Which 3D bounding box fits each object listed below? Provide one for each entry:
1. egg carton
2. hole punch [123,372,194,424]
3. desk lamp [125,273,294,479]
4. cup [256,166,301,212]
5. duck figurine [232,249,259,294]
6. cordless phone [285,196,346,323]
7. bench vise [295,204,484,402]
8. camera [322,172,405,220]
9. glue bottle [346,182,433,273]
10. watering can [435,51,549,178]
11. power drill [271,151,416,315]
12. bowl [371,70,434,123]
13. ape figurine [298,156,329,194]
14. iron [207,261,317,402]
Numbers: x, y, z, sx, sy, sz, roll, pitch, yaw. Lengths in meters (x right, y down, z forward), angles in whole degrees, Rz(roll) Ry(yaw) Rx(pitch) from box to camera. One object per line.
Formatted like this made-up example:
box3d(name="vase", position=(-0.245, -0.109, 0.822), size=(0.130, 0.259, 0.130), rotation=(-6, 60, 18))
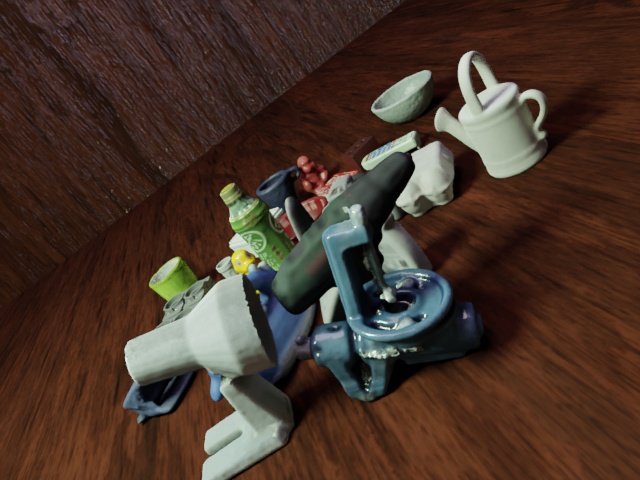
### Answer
box3d(name="egg carton", position=(0.184, -0.108, 0.997), size=(0.107, 0.069, 0.150), rotation=(-26, 24, 25))
box3d(name="hole punch", position=(-0.289, 0.242, 0.982), size=(0.101, 0.091, 0.109), rotation=(-23, 26, 31))
box3d(name="desk lamp", position=(-0.120, 0.169, 0.708), size=(0.203, 0.214, 0.117), rotation=(-35, 22, 6))
box3d(name="cup", position=(-0.080, -0.113, 1.367), size=(0.118, 0.095, 0.091), rotation=(-38, 22, -2))
box3d(name="duck figurine", position=(-0.142, 0.055, 1.139), size=(0.077, 0.086, 0.104), rotation=(-44, 23, -16))
box3d(name="cordless phone", position=(-0.002, 0.030, 0.845), size=(0.094, 0.185, 0.147), rotation=(-34, 22, 6))
box3d(name="bench vise", position=(0.047, 0.077, 0.631), size=(0.207, 0.220, 0.121), rotation=(-34, 22, 6))
box3d(name="camera", position=(0.078, -0.084, 1.065), size=(0.143, 0.101, 0.137), rotation=(-24, 25, 29))
box3d(name="glue bottle", position=(0.089, -0.013, 0.812), size=(0.037, 0.173, 0.078), rotation=(-49, 25, -27))
box3d(name="watering can", position=(0.261, -0.199, 0.894), size=(0.172, 0.194, 0.101), rotation=(-25, 25, 27))
box3d(name="power drill", position=(0.066, 0.035, 0.704), size=(0.229, 0.209, 0.075), rotation=(-38, 22, -2))
box3d(name="bowl", position=(0.213, -0.336, 1.397), size=(0.167, 0.075, 0.167), rotation=(-31, 23, 15))
box3d(name="ape figurine", position=(-0.023, -0.161, 1.382), size=(0.078, 0.092, 0.076), rotation=(-40, 22, -7))
box3d(name="iron", position=(-0.098, 0.114, 0.880), size=(0.118, 0.142, 0.258), rotation=(-19, 28, 37))
